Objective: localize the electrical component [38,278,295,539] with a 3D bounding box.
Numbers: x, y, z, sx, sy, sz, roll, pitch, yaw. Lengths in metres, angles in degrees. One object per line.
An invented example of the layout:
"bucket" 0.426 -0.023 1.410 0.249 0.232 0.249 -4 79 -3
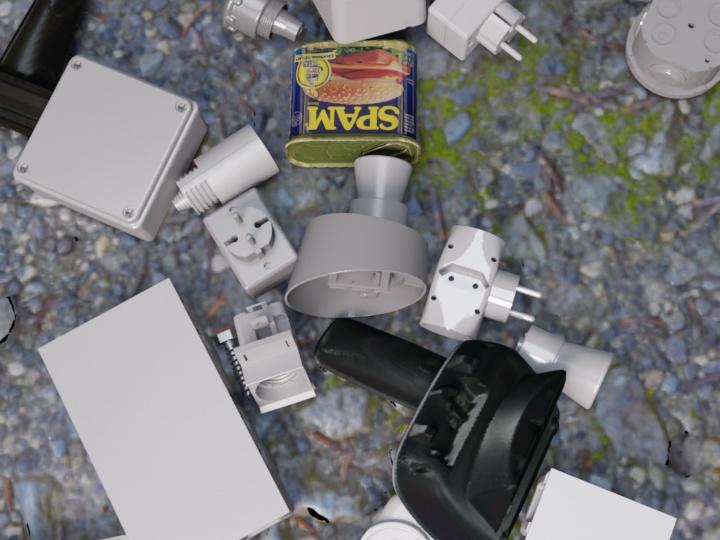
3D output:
"electrical component" -0.136 0.116 0.775 0.105 0.060 0.186 -29 78 -3

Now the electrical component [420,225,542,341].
"electrical component" 0.093 0.016 0.792 0.079 0.043 0.077 18 80 7

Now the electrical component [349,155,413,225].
"electrical component" 0.015 -0.054 0.811 0.045 0.045 0.055 5 78 5

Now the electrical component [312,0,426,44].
"electrical component" -0.001 -0.234 0.819 0.078 0.057 0.113 -17 52 -10

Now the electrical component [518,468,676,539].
"electrical component" 0.143 0.223 0.734 0.089 0.061 0.150 21 80 8

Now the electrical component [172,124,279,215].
"electrical component" -0.107 -0.071 0.823 0.081 0.043 0.043 -34 78 -4

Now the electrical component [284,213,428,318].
"electrical component" 0.000 0.000 0.775 0.099 0.099 0.064 8 72 5

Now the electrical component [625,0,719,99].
"electrical component" 0.247 -0.176 0.820 0.080 0.051 0.080 -1 78 3

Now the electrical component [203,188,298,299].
"electrical component" -0.081 -0.024 0.794 0.047 0.076 0.065 -32 78 -4

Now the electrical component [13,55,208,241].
"electrical component" -0.189 -0.093 0.826 0.109 0.056 0.108 23 80 8

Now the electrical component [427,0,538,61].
"electrical component" 0.102 -0.193 0.834 0.077 0.047 0.065 40 83 8

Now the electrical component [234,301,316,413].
"electrical component" -0.063 0.061 0.779 0.042 0.081 0.063 -17 55 -1

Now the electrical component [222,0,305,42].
"electrical component" -0.075 -0.202 0.849 0.062 0.048 0.048 28 81 1

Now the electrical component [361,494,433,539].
"electrical component" 0.024 0.203 0.747 0.054 0.059 0.095 35 82 10

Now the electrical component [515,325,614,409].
"electrical component" 0.145 0.067 0.779 0.065 0.044 0.044 24 80 13

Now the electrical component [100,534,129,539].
"electrical component" -0.211 0.236 0.752 0.121 0.063 0.078 -12 77 1
